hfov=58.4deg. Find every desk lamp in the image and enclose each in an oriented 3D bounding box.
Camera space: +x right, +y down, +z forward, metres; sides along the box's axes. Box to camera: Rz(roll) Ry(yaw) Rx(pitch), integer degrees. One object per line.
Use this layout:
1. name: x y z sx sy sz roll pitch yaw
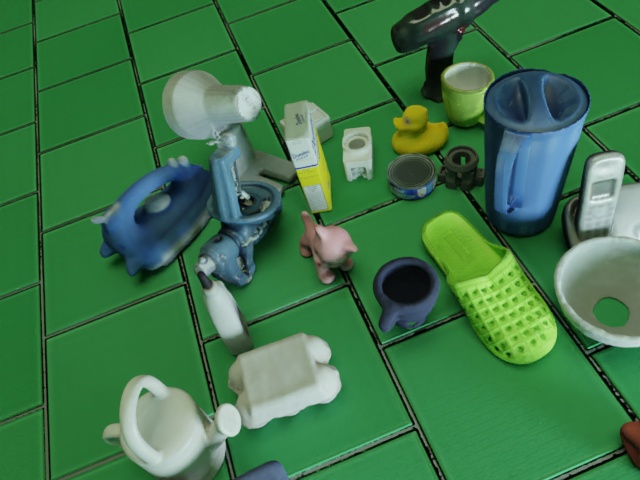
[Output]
1. desk lamp: -0.157 -0.195 1.023 0.202 0.214 0.118 20 59 26

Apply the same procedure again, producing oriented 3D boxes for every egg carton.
1. egg carton: -0.050 0.193 0.789 0.150 0.069 0.107 -20 51 -3

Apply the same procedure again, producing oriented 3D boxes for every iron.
1. iron: -0.278 -0.068 0.997 0.118 0.142 0.259 26 62 29

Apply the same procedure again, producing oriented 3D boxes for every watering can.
1. watering can: -0.186 0.232 0.708 0.173 0.194 0.100 -24 51 -6

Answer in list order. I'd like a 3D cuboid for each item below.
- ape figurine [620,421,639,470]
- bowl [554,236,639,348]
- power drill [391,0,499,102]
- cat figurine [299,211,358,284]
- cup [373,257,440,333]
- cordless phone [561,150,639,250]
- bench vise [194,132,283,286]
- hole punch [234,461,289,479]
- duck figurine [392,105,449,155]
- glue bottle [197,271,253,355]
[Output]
1. ape figurine: 0.387 0.224 0.651 0.077 0.092 0.076 15 57 23
2. bowl: 0.399 0.080 0.772 0.167 0.075 0.167 -6 52 8
3. power drill: 0.249 -0.373 1.074 0.229 0.209 0.075 -19 51 -2
4. cat figurine: 0.008 0.003 0.893 0.067 0.118 0.127 -31 52 -12
5. cup: 0.119 0.095 0.811 0.091 0.095 0.118 19 59 25
6. cordless phone: 0.423 -0.055 0.801 0.147 0.185 0.094 -14 51 2
7. bench vise: -0.131 -0.043 0.895 0.121 0.220 0.207 -1 52 12
8. hole punch: -0.067 0.329 0.672 0.109 0.091 0.101 -28 52 -9
9. duck figurine: 0.180 -0.206 1.038 0.104 0.086 0.077 -6 52 8
10. glue bottle: -0.141 0.095 0.819 0.037 0.173 0.078 -21 51 -4
